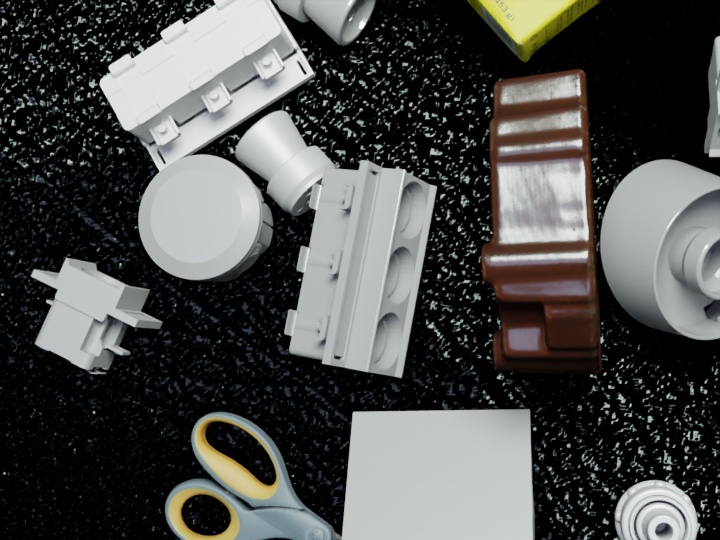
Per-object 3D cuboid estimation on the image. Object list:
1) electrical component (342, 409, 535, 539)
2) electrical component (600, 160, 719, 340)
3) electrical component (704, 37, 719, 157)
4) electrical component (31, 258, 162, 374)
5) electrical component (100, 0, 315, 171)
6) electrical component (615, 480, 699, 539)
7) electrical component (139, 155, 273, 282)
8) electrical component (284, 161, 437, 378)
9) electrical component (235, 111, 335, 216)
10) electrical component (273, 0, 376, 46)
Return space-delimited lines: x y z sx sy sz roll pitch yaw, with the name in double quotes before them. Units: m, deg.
"electrical component" 0.046 0.176 0.607 0.105 0.060 0.186 -2 53 10
"electrical component" 0.192 -0.011 0.624 0.099 0.064 0.099 -6 105 -22
"electrical component" 0.270 -0.105 0.632 0.121 0.078 0.063 1 61 11
"electrical component" -0.179 0.031 0.713 0.081 0.042 0.063 25 90 13
"electrical component" -0.103 -0.131 0.707 0.121 0.063 0.078 -31 79 6
"electrical component" 0.173 0.147 0.621 0.048 0.062 0.048 -1 83 11
"electrical component" -0.099 -0.031 0.700 0.080 0.051 0.080 -1 83 11
"electrical component" 0.000 0.000 0.667 0.063 0.079 0.121 8 85 31
"electrical component" -0.047 -0.069 0.698 0.045 0.045 0.055 -43 78 3
"electrical component" -0.023 -0.180 0.707 0.055 0.045 0.045 33 90 13
